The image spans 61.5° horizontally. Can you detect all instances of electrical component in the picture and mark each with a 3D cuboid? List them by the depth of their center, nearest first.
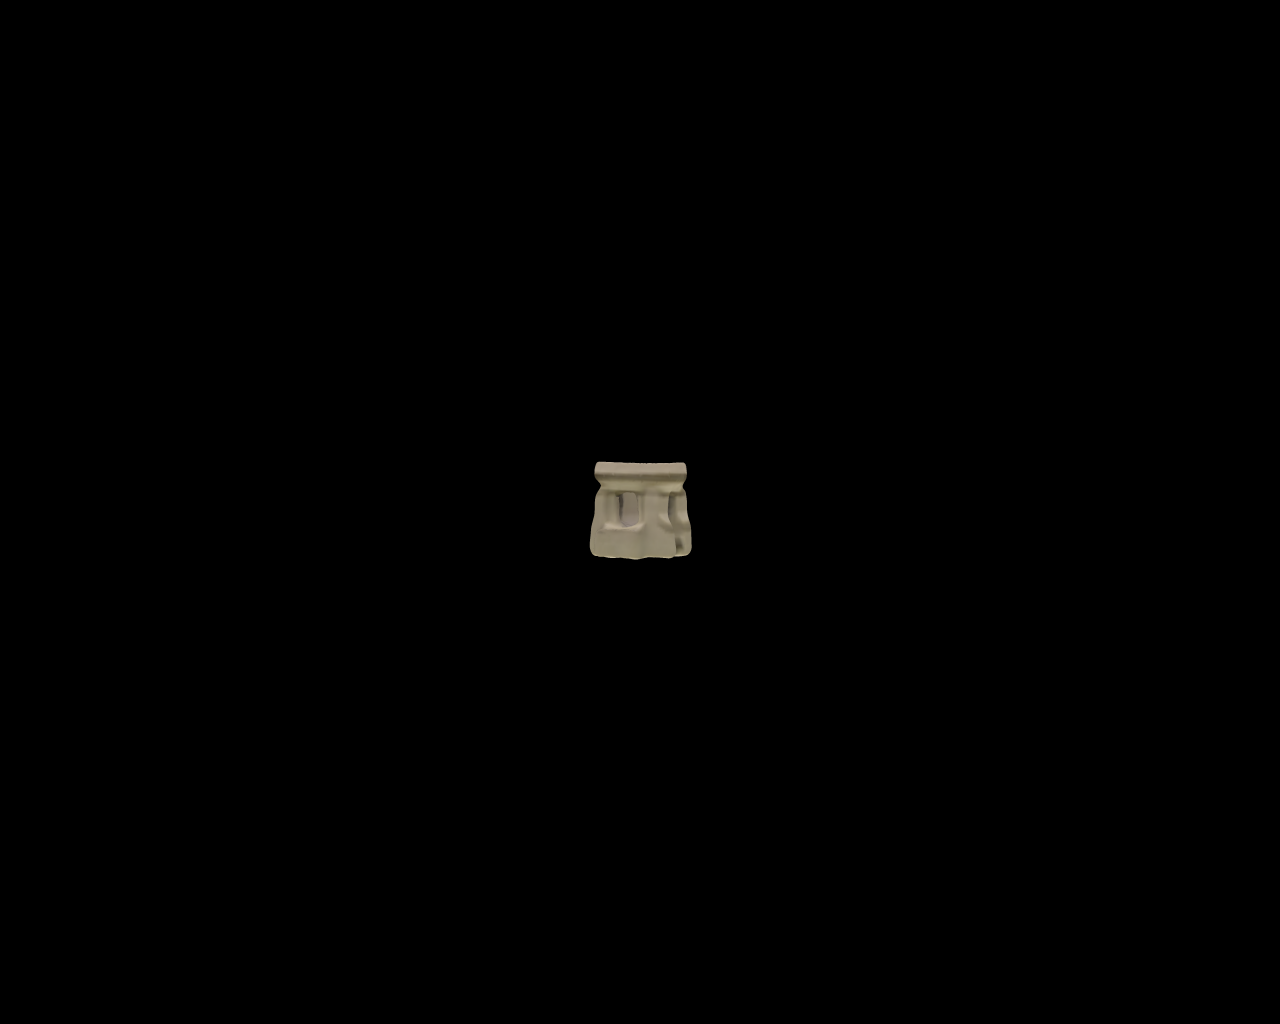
[{"bbox_3d":[0.001,-0.003,0.650,0.058,0.057,0.078,1,3,28],"label":"electrical component"}]
